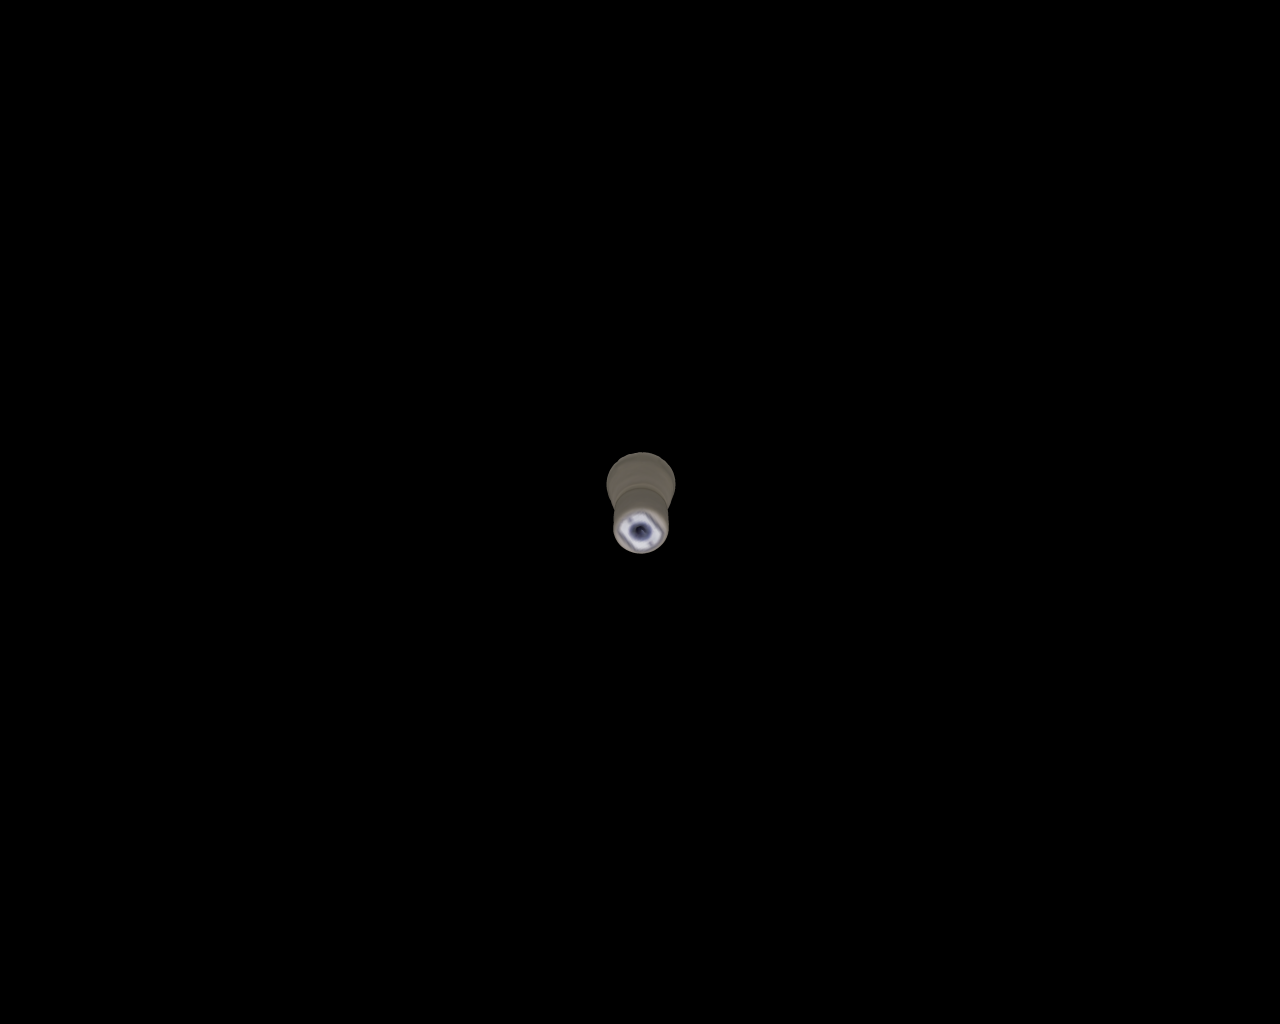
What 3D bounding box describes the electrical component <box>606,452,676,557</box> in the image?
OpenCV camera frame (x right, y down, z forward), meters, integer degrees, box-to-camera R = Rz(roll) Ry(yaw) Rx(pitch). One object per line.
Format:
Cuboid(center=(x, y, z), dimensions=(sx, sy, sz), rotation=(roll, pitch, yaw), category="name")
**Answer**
Cuboid(center=(0.001, -0.003, 0.650), dimensions=(0.044, 0.044, 0.065), rotation=(0, 30, 0), category="electrical component")
